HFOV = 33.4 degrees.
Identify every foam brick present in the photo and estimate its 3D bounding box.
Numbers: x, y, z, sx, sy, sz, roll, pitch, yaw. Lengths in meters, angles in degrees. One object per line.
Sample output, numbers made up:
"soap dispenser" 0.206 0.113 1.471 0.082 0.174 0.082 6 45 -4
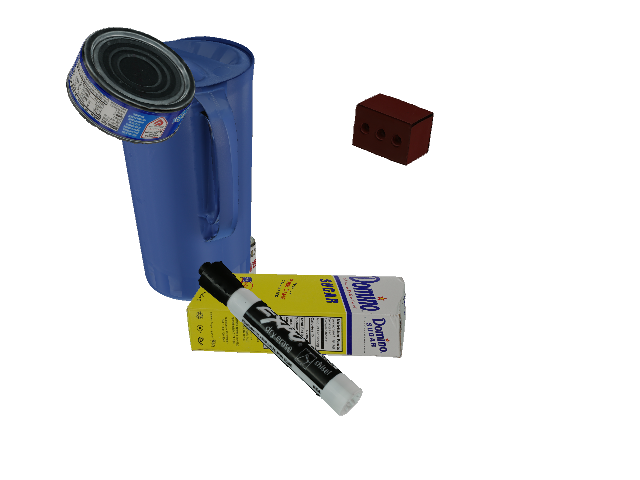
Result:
"foam brick" 0.083 -0.129 1.227 0.078 0.053 0.051 24 35 29

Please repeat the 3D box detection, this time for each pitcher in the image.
"pitcher" -0.122 -0.062 1.026 0.145 0.243 0.149 8 32 15

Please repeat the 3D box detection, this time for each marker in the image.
"marker" -0.026 0.052 0.604 0.121 0.020 0.020 40 17 21

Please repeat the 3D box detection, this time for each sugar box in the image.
"sugar box" -0.017 0.061 0.903 0.176 0.048 0.093 -2 18 7

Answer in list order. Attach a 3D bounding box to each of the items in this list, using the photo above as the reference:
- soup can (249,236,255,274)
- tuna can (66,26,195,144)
"soup can" -0.105 0.048 1.185 0.068 0.102 0.068 1 17 -1
"tuna can" -0.132 -0.110 0.750 0.085 0.086 0.034 0 -39 -37
